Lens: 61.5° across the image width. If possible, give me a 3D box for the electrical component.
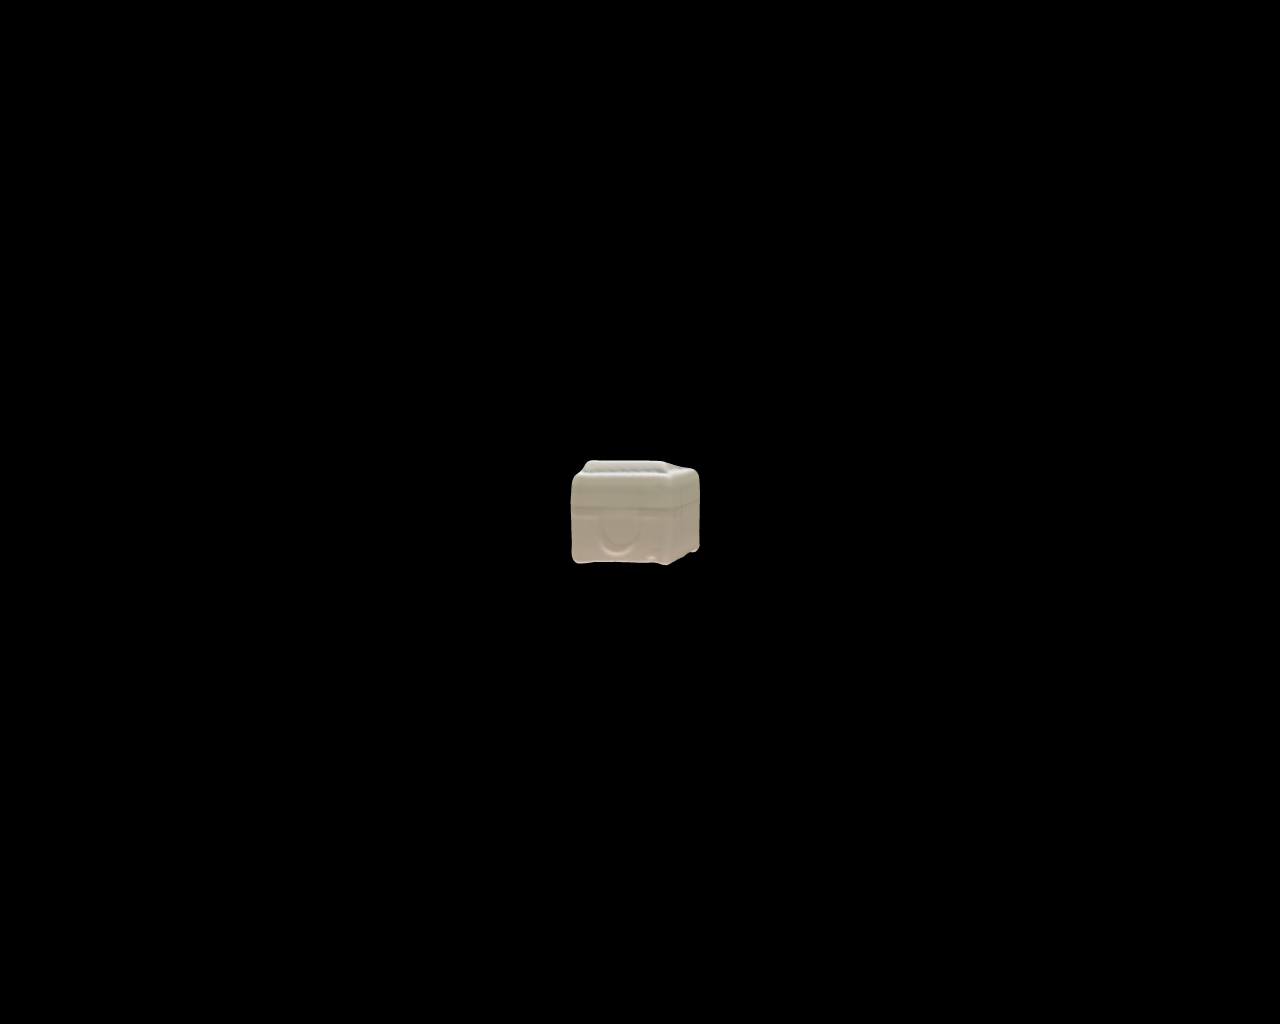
[{"bbox_3d":[0.001,-0.003,0.650,0.062,0.061,0.096,1,5,15],"label":"electrical component"}]
